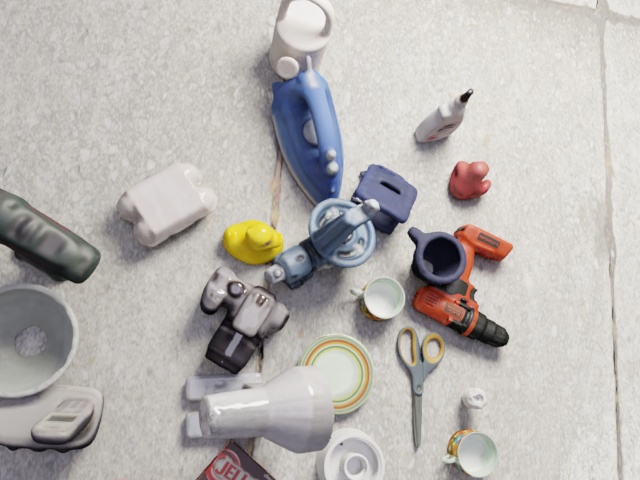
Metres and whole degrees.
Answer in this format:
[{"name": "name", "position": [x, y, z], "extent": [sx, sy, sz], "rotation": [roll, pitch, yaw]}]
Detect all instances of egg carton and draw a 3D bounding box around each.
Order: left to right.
[{"name": "egg carton", "position": [-0.252, -0.061, 0.950], "extent": [0.150, 0.069, 0.107], "rotation": [-34, 85, -16]}]

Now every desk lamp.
[{"name": "desk lamp", "position": [-0.096, 0.249, 0.834], "extent": [0.203, 0.213, 0.118], "rotation": [-1, 77, -11]}]

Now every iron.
[{"name": "iron", "position": [-0.002, -0.179, 0.988], "extent": [0.119, 0.141, 0.258], "rotation": [-14, 80, -13]}]

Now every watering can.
[{"name": "watering can", "position": [-0.030, -0.358, 0.996], "extent": [0.101, 0.194, 0.173], "rotation": [-1, 77, -11]}]

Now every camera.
[{"name": "camera", "position": [-0.137, 0.133, 0.912], "extent": [0.143, 0.100, 0.137], "rotation": [31, 73, -3]}]

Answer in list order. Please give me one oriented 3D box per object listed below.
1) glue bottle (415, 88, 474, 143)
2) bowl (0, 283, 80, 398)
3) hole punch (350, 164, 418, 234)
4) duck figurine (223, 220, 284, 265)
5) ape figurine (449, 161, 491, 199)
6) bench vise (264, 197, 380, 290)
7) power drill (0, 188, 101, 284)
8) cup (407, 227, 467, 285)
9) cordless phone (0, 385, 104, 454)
[{"name": "glue bottle", "position": [0.233, -0.227, 1.029], "extent": [0.078, 0.173, 0.037], "rotation": [-20, 82, -14]}, {"name": "bowl", "position": [-0.443, 0.151, 0.861], "extent": [0.167, 0.074, 0.167], "rotation": [2, 77, -10]}, {"name": "hole punch", "position": [0.113, -0.081, 1.015], "extent": [0.109, 0.091, 0.101], "rotation": [29, 74, -3]}, {"name": "duck figurine", "position": [-0.109, -0.003, 0.956], "extent": [0.104, 0.086, 0.077], "rotation": [9, 76, -9]}, {"name": "ape figurine", "position": [0.281, -0.117, 1.055], "extent": [0.076, 0.092, 0.078], "rotation": [-33, 85, -16]}, {"name": "bench vise", "position": [0.017, 0.011, 0.908], "extent": [0.121, 0.219, 0.208], "rotation": [40, 73, 0]}, {"name": "power drill", "position": [-0.422, -0.006, 0.832], "extent": [0.229, 0.208, 0.076], "rotation": [30, 74, -3]}, {"name": "cup", "position": [0.187, 0.030, 1.001], "extent": [0.118, 0.095, 0.092], "rotation": [44, 73, 1]}, {"name": "cordless phone", "position": [-0.388, 0.250, 0.792], "extent": [0.148, 0.185, 0.094], "rotation": [3, 77, -10]}]
